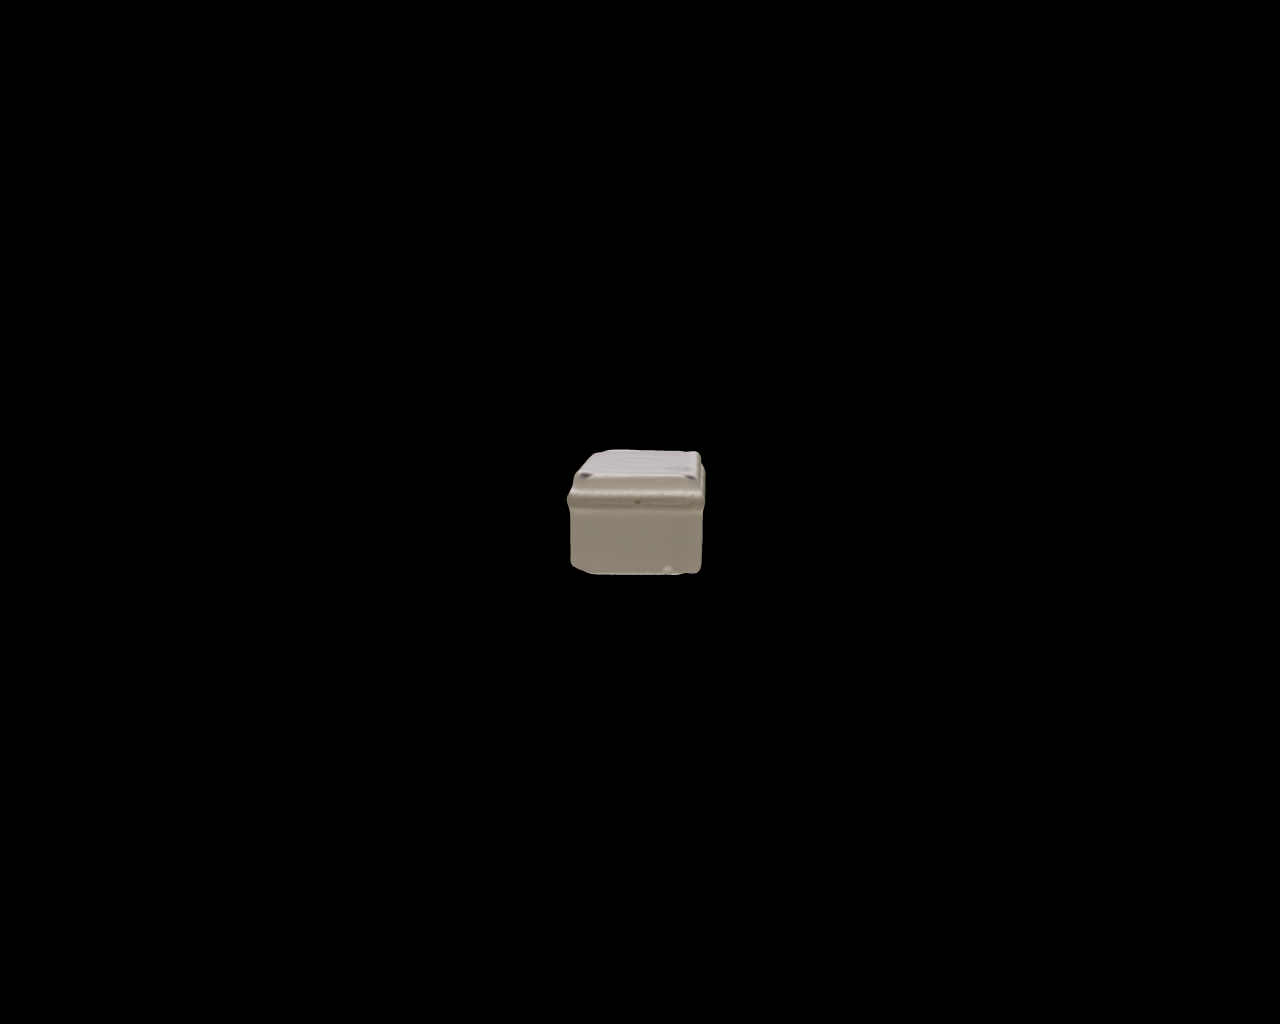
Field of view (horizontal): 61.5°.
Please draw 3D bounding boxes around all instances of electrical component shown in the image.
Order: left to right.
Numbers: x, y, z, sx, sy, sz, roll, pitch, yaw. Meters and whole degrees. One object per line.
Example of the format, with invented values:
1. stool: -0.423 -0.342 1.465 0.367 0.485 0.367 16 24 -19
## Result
1. electrical component: 0.001 -0.003 0.650 0.078 0.057 0.113 1 11 4
